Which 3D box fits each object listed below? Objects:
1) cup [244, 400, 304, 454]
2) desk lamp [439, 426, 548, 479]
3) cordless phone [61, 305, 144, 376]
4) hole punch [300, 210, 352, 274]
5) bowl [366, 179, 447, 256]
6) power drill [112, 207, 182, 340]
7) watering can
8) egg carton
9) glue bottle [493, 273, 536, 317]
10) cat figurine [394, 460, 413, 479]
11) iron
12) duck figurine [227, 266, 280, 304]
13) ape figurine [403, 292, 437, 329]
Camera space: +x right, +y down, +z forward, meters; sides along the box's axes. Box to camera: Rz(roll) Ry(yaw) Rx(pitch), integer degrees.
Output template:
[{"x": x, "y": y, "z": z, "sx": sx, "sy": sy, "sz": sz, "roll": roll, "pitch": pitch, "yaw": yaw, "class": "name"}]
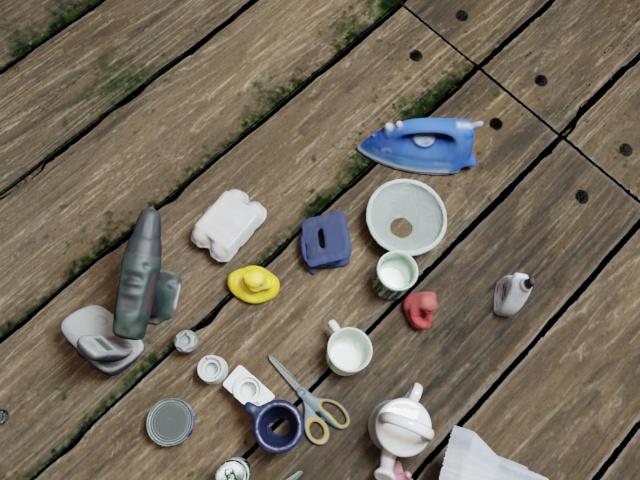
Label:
[{"x": -0.086, "y": 0.336, "z": 1.053, "sx": 0.117, "sy": 0.095, "sz": 0.092, "roll": 30, "pitch": 74, "yaw": 7, "class": "cup"}, {"x": 0.287, "y": 0.406, "z": 0.985, "sx": 0.203, "sy": 0.213, "sz": 0.118, "roll": 19, "pitch": 73, "yaw": 4, "class": "desk lamp"}, {"x": -0.412, "y": 0.176, "z": 1.042, "sx": 0.147, "sy": 0.185, "sz": 0.094, "roll": 36, "pitch": 75, "yaw": 9, "class": "cordless phone"}, {"x": 0.011, "y": 0.004, "z": 1.163, "sx": 0.101, "sy": 0.091, "sz": 0.108, "roll": -8, "pitch": 73, "yaw": -5, "class": "hole punch"}, {"x": 0.174, "y": -0.038, "z": 1.192, "sx": 0.167, "sy": 0.075, "sz": 0.167, "roll": 1, "pitch": 73, "yaw": -2, "class": "bowl"}, {"x": -0.319, "y": 0.076, "z": 1.065, "sx": 0.075, "sy": 0.208, "sz": 0.230, "roll": 8, "pitch": 72, "yaw": 0, "class": "power drill"}, {"x": 0.145, "y": 0.339, "z": 1.010, "sx": 0.101, "sy": 0.194, "sz": 0.173, "roll": 3, "pitch": 72, "yaw": -1, "class": "watering can"}, {"x": -0.187, "y": -0.031, "z": 1.177, "sx": 0.107, "sy": 0.069, "sz": 0.150, "roll": 36, "pitch": 75, "yaw": 9, "class": "egg carton"}, {"x": 0.380, "y": 0.097, "z": 1.107, "sx": 0.037, "sy": 0.173, "sz": 0.078, "roll": 8, "pitch": 72, "yaw": 0, "class": "glue bottle"}, {"x": 0.115, "y": 0.455, "z": 1.012, "sx": 0.128, "sy": 0.118, "sz": 0.067, "roll": -40, "pitch": 78, "yaw": -13, "class": "cat figurine"}, {"x": 0.213, "y": -0.219, "z": 1.215, "sx": 0.258, "sy": 0.141, "sz": 0.118, "roll": 1, "pitch": 72, "yaw": -2, "class": "iron"}, {"x": -0.133, "y": 0.082, "z": 1.135, "sx": 0.104, "sy": 0.086, "sz": 0.077, "roll": 8, "pitch": 72, "yaw": 0, "class": "duck figurine"}, {"x": 0.205, "y": 0.132, "z": 1.131, "sx": 0.076, "sy": 0.092, "sz": 0.078, "roll": 42, "pitch": 76, "yaw": 10, "class": "ape figurine"}]
